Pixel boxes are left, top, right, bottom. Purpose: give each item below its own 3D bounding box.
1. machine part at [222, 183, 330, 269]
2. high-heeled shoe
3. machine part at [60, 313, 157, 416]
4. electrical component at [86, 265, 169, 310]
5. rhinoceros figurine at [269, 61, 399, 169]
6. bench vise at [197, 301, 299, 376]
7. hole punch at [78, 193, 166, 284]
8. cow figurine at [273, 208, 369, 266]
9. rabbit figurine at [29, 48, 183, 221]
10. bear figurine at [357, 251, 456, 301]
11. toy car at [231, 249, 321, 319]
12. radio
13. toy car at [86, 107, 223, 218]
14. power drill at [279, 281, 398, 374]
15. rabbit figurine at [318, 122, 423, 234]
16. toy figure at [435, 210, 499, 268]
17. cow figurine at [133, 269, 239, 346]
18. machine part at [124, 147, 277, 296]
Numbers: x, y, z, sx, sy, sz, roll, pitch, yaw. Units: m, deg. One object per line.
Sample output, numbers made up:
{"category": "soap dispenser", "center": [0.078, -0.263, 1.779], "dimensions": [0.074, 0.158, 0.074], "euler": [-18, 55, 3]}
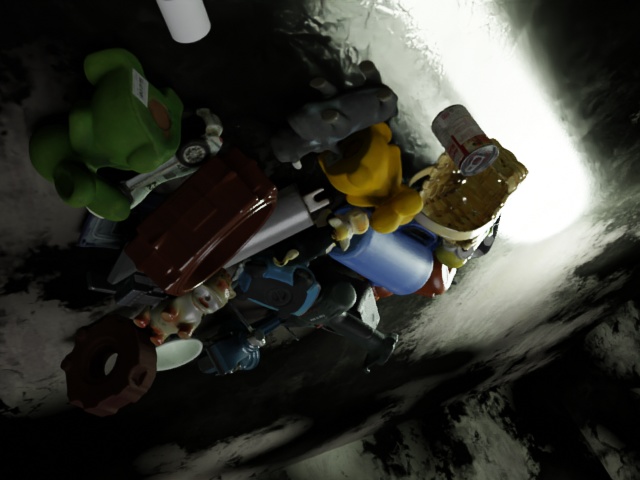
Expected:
{"category": "machine part", "center": [-0.100, -0.023, 0.877], "dimensions": [0.243, 0.079, 0.079], "euler": [-25, 149, 2]}
{"category": "high-heeled shoe", "center": [0.308, 0.010, 1.264], "dimensions": [0.145, 0.086, 0.248], "euler": [21, 114, -13]}
{"category": "machine part", "center": [-0.376, 0.220, 0.960], "dimensions": [0.179, 0.179, 0.056], "euler": [-29, 147, 6]}
{"category": "electrical component", "center": [-0.309, 0.065, 0.864], "dimensions": [0.048, 0.075, 0.119], "euler": [-37, 145, 20]}
{"category": "rhinoceros figurine", "center": [0.018, -0.170, 0.752], "dimensions": [0.190, 0.073, 0.112], "euler": [-26, 160, -3]}
{"category": "bench vise", "center": [-0.151, 0.205, 1.144], "dimensions": [0.240, 0.129, 0.223], "euler": [-26, 163, -47]}
{"category": "hole punch", "center": [-0.272, -0.014, 0.775], "dimensions": [0.142, 0.092, 0.116], "euler": [-52, 170, 33]}
{"category": "cow figurine", "center": [-0.002, -0.005, 0.914], "dimensions": [0.167, 0.068, 0.098], "euler": [-22, -169, 29]}
{"category": "rabbit figurine", "center": [-0.246, -0.101, 0.605], "dimensions": [0.170, 0.159, 0.121], "euler": [-18, 162, 17]}
{"category": "bear figurine", "center": [0.194, 0.073, 1.216], "dimensions": [0.196, 0.132, 0.120], "euler": [-5, 126, 31]}
{"category": "toy car", "center": [-0.084, 0.069, 0.999], "dimensions": [0.161, 0.103, 0.109], "euler": [20, 123, -16]}
{"category": "radio", "center": [0.054, 0.150, 1.195], "dimensions": [0.073, 0.131, 0.229], "euler": [-65, 159, -21]}
{"category": "toy car", "center": [-0.212, -0.099, 0.682], "dimensions": [0.202, 0.074, 0.056], "euler": [-28, 146, 5]}
{"category": "power drill", "center": [0.039, 0.174, 1.076], "dimensions": [0.086, 0.207, 0.232], "euler": [-50, -178, -38]}
{"category": "rabbit figurine", "center": [0.100, -0.082, 0.825], "dimensions": [0.122, 0.162, 0.173], "euler": [-39, 127, 8]}
{"category": "toy figure", "center": [0.313, -0.017, 1.129], "dimensions": [0.180, 0.082, 0.089], "euler": [-50, 147, -24]}
{"category": "cow figurine", "center": [-0.223, 0.106, 0.930], "dimensions": [0.195, 0.127, 0.085], "euler": [-21, 118, 42]}
{"category": "machine part", "center": [-0.152, -0.018, 0.734], "dimensions": [0.201, 0.087, 0.201], "euler": [-45, 179, -10]}
